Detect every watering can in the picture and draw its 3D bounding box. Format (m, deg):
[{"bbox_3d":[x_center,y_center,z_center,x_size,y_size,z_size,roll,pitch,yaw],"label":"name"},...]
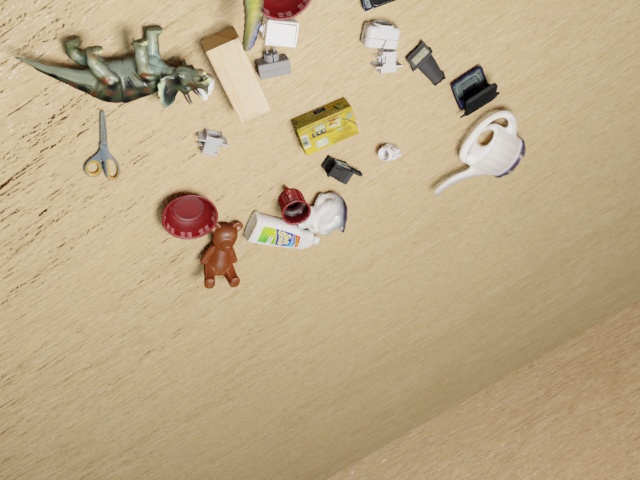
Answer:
[{"bbox_3d":[0.538,-0.265,1.703,0.223,0.342,0.106,18,29,-31],"label":"watering can"}]

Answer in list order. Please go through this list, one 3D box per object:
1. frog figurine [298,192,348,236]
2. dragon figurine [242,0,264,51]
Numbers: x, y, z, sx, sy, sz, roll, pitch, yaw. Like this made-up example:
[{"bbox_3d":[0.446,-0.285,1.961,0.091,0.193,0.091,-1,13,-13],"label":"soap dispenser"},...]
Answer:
[{"bbox_3d":[0.005,-0.082,1.637,0.159,0.137,0.123,-2,5,-9],"label":"frog figurine"},{"bbox_3d":[-0.163,-0.644,1.101,0.243,0.406,0.123,31,14,4],"label":"dragon figurine"}]
